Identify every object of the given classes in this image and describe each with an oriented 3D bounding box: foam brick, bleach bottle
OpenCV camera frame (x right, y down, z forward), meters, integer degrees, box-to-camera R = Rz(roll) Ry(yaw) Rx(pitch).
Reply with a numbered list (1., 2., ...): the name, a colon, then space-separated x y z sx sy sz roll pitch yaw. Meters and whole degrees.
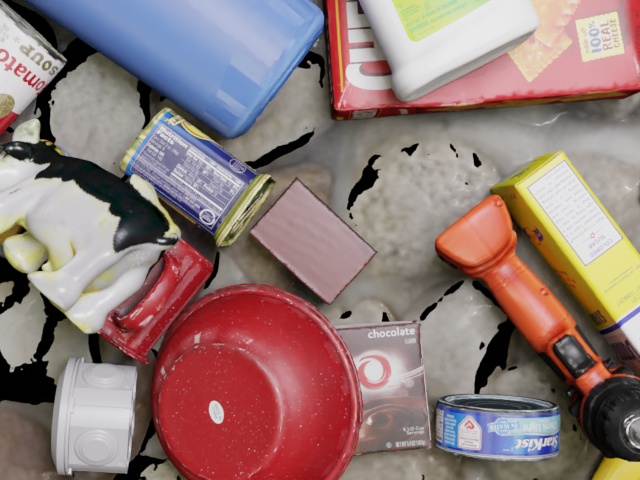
1. foam brick: -0.005 0.001 0.746 0.078 0.053 0.051 43 90 -2
2. bleach bottle: 0.038 -0.220 0.669 0.102 0.068 0.251 -27 88 2

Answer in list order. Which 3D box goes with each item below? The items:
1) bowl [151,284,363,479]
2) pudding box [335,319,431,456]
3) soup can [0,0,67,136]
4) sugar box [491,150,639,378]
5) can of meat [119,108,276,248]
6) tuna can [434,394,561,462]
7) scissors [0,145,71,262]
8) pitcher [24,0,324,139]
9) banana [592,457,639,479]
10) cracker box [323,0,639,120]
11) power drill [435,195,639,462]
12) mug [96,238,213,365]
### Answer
1. bowl: -0.056 0.111 0.718 0.162 0.055 0.162 1 93 22
2. pudding box: 0.019 0.105 0.755 0.113 0.039 0.090 -6 92 0
3. soup can: -0.232 -0.108 0.731 0.068 0.068 0.102 43 90 -2
4. sugar box: 0.191 0.022 0.730 0.048 0.093 0.176 -35 91 1
5. can of meat: -0.081 -0.042 0.720 0.084 0.102 0.057 36 91 1
6. tuna can: 0.122 0.128 0.735 0.086 0.086 0.034 2 89 -1
7. scissors: -0.248 0.011 0.741 0.202 0.016 0.096 -38 58 -1
8. pitcher: -0.114 -0.187 0.709 0.243 0.145 0.149 37 112 -5
9. banana: 0.263 0.140 0.762 0.198 0.037 0.069 -29 91 0
10. cracker box: 0.109 -0.173 0.735 0.213 0.072 0.164 -4 91 0
11. power drill: 0.151 0.060 0.695 0.057 0.184 0.188 -37 83 3
12. mug: -0.123 0.027 0.716 0.093 0.117 0.081 41 85 -21
